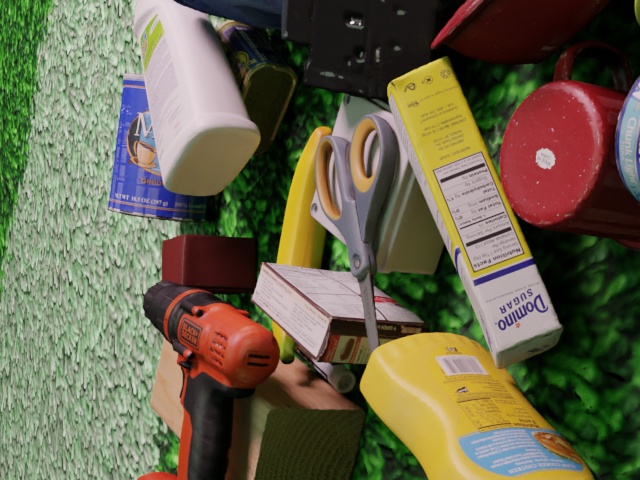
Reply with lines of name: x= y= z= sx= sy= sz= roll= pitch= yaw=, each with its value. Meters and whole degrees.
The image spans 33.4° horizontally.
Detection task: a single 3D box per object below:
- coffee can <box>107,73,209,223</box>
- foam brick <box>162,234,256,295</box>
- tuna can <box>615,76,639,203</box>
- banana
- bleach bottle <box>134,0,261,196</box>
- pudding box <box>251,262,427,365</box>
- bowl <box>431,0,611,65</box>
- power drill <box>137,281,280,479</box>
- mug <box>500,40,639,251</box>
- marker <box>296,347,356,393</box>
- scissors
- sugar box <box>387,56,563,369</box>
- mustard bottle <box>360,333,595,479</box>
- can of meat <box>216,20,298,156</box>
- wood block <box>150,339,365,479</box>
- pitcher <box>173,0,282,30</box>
coffee can: x=-0.158 y=-0.094 z=1.092 sx=0.103 sy=0.102 sz=0.140 roll=15 pitch=99 yaw=58
foam brick: x=-0.106 y=0.024 z=1.012 sx=0.053 sy=0.078 sz=0.051 roll=-12 pitch=77 yaw=57
tuna can: x=0.189 y=-0.052 z=0.531 sx=0.034 sy=0.086 sz=0.086 roll=29 pitch=110 yaw=58
banana: x=-0.012 y=0.007 z=0.891 sx=0.070 sy=0.037 sz=0.198 roll=162 pitch=117 yaw=-71
bleach bottle: x=-0.125 y=-0.167 z=0.979 sx=0.103 sy=0.067 sz=0.251 roll=-48 pitch=48 yaw=43
pudding box: x=0.013 y=0.055 z=0.800 sx=0.114 sy=0.089 sz=0.039 roll=33 pitch=113 yaw=55
bowl: x=0.138 y=-0.154 z=0.616 sx=0.162 sy=0.055 sz=0.162 roll=-47 pitch=5 yaw=5
power drill: x=-0.105 y=0.133 z=0.838 sx=0.185 sy=0.057 sz=0.188 roll=20 pitch=102 yaw=58
mug: x=0.155 y=-0.055 z=0.592 sx=0.093 sy=0.081 sz=0.117 roll=-13 pitch=74 yaw=57
marker: x=-0.007 y=0.093 z=0.895 sx=0.121 sy=0.020 sz=0.020 roll=37 pitch=116 yaw=55
scissors: x=0.037 y=-0.001 z=0.728 sx=0.096 sy=0.016 sz=0.202 roll=-52 pitch=45 yaw=42
sugar box: x=0.094 y=-0.014 z=0.649 sx=0.093 sy=0.048 sz=0.176 roll=53 pitch=-166 yaw=-75
mustard bottle: x=0.106 y=0.131 z=0.630 sx=0.192 sy=0.096 sz=0.058 roll=51 pitch=128 yaw=49
can of meat: x=-0.070 y=-0.141 z=1.000 sx=0.084 sy=0.057 sz=0.102 roll=56 pitch=132 yaw=43
wood block: x=-0.059 y=0.143 z=0.904 sx=0.206 sy=0.090 sz=0.090 roll=29 pitch=109 yaw=57
pitcher: x=-0.041 y=-0.306 z=0.925 sx=0.149 sy=0.144 sz=0.243 roll=15 pitch=95 yaw=46
